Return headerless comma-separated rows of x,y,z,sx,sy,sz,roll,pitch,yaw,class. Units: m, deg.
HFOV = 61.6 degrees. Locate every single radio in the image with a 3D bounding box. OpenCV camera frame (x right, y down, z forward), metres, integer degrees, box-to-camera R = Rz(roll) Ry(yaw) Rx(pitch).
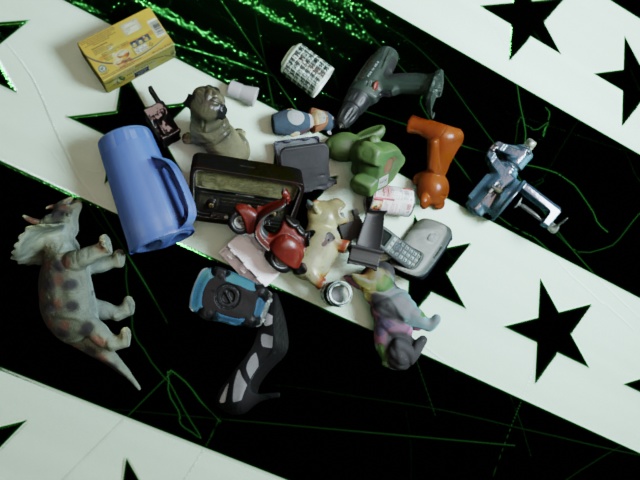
-0.157,-0.096,1.119,0.230,0.073,0.131,8,125,-12,radio

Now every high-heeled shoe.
-0.148,0.238,1.134,0.145,0.086,0.249,-7,66,15,high-heeled shoe

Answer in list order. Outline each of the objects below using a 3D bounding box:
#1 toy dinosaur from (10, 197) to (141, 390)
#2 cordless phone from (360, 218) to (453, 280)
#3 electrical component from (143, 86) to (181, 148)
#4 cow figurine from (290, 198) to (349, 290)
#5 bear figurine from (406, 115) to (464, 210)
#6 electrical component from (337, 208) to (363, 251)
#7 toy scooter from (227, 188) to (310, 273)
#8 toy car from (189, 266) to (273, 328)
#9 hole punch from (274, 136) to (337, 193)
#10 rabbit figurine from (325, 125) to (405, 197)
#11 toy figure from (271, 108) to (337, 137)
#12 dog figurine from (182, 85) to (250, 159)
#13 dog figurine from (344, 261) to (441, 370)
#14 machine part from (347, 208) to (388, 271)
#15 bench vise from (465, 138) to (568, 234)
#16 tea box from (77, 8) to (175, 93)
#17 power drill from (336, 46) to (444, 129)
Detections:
-0.472,0.112,1.037,0.192,0.131,0.404,-9,90,-2,toy dinosaur
0.192,-0.009,1.222,0.184,0.088,0.146,37,77,0,cordless phone
-0.339,-0.259,1.124,0.048,0.075,0.119,-34,97,-15,electrical component
-0.002,-0.004,1.171,0.127,0.085,0.195,30,86,-1,cow figurine
0.256,-0.175,1.250,0.120,0.132,0.195,-7,119,-47,bear figurine
0.074,-0.022,1.223,0.063,0.021,0.094,-15,87,-15,electrical component
-0.083,-0.027,1.083,0.135,0.075,0.183,-43,108,11,toy scooter
-0.184,0.116,1.105,0.162,0.103,0.109,17,87,-14,toy car
-0.041,-0.168,1.187,0.142,0.092,0.115,-10,121,-14,hole punch
0.093,-0.200,1.191,0.170,0.121,0.159,31,49,30,rabbit figurine
-0.032,-0.264,1.207,0.154,0.058,0.064,-7,104,-16,toy figure
-0.200,-0.215,1.093,0.172,0.190,0.121,34,78,-10,dog figurine
0.136,0.157,1.179,0.219,0.108,0.191,35,80,-3,dog figurine
0.107,-0.005,1.170,0.084,0.039,0.139,13,73,17,machine part
0.474,-0.115,1.268,0.241,0.128,0.223,40,84,11,bench vise
-0.402,-0.396,1.127,0.170,0.068,0.098,-33,91,-13,tea box
0.165,-0.329,1.217,0.208,0.085,0.232,13,67,27,power drill
